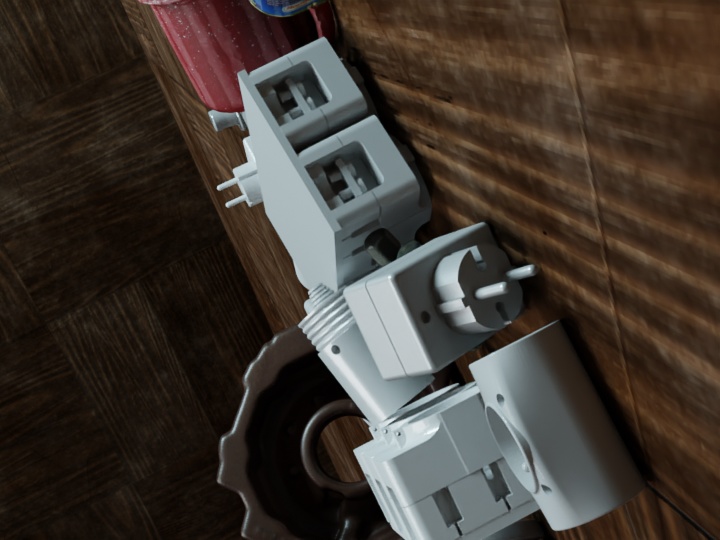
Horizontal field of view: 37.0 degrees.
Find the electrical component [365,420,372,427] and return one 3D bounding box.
[{"bbox_3d":[0.032,0.115,0.879,0.047,0.055,0.055,45,159,56],"label":"electrical component"}]

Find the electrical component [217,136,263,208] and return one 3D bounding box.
[{"bbox_3d":[-0.089,-0.081,0.960,0.065,0.077,0.047,62,171,18],"label":"electrical component"}]

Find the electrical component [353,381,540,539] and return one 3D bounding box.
[{"bbox_3d":[0.052,0.100,0.581,0.061,0.089,0.150,64,172,4],"label":"electrical component"}]

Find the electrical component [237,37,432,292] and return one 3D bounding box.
[{"bbox_3d":[-0.013,-0.043,0.645,0.105,0.060,0.186,59,170,18],"label":"electrical component"}]

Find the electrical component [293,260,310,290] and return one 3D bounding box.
[{"bbox_3d":[-0.008,0.031,0.878,0.138,0.052,0.073,61,171,20],"label":"electrical component"}]

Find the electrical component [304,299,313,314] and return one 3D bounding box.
[{"bbox_3d":[-0.008,0.063,0.979,0.089,0.050,0.056,66,172,-13],"label":"electrical component"}]

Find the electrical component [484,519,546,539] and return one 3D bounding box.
[{"bbox_3d":[0.092,0.191,0.682,0.058,0.078,0.057,82,180,-72],"label":"electrical component"}]

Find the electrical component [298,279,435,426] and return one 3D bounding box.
[{"bbox_3d":[0.000,0.041,0.595,0.081,0.043,0.043,52,171,5],"label":"electrical component"}]

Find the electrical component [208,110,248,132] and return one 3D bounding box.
[{"bbox_3d":[-0.092,-0.133,0.874,0.048,0.062,0.048,62,171,17],"label":"electrical component"}]

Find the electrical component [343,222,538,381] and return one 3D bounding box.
[{"bbox_3d":[0.045,0.011,0.475,0.077,0.066,0.047,-19,98,53],"label":"electrical component"}]

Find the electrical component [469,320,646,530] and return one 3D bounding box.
[{"bbox_3d":[0.081,0.068,0.469,0.077,0.044,0.079,63,172,7],"label":"electrical component"}]

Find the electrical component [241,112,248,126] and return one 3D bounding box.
[{"bbox_3d":[-0.051,-0.108,0.738,0.089,0.050,0.055,62,172,17],"label":"electrical component"}]
